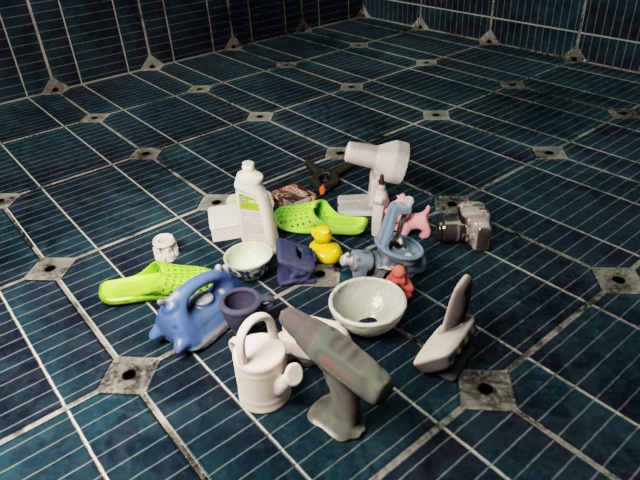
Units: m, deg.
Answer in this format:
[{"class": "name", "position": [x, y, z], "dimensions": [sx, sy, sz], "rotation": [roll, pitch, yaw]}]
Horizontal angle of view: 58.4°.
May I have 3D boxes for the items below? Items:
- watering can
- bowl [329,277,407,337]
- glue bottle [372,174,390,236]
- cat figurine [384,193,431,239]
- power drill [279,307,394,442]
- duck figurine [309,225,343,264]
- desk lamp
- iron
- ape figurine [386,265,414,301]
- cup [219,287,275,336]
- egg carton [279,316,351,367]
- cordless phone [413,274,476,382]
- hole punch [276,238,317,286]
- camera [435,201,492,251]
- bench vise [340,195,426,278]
[{"class": "watering can", "position": [-0.103, 0.218, 1.047], "dimensions": [0.172, 0.194, 0.101], "rotation": [9, 35, 18]}, {"class": "bowl", "position": [0.102, 0.156, 1.233], "dimensions": [0.167, 0.075, 0.167], "rotation": [-2, 33, 2]}, {"class": "glue bottle", "position": [0.162, -0.096, 1.522], "dimensions": [0.037, 0.173, 0.078], "rotation": [11, 36, 21]}, {"class": "cat figurine", "position": [0.233, -0.067, 1.522], "dimensions": [0.127, 0.118, 0.067], "rotation": [-2, 33, 1]}, {"class": "power drill", "position": [0.022, 0.239, 0.991], "dimensions": [0.228, 0.209, 0.076], "rotation": [23, 41, 34]}, {"class": "duck figurine", "position": [0.013, 0.005, 1.459], "dimensions": [0.078, 0.086, 0.104], "rotation": [-27, 40, -31]}, {"class": "desk lamp", "position": [0.148, -0.179, 1.612], "dimensions": [0.203, 0.214, 0.118], "rotation": [-2, 33, 1]}, {"class": "iron", "position": [-0.252, 0.126, 1.247], "dimensions": [0.118, 0.141, 0.259], "rotation": [19, 39, 30]}, {"class": "ape figurine", "position": [0.176, 0.098, 1.300], "dimensions": [0.077, 0.092, 0.076], "rotation": [13, 37, 23]}, {"class": "cup", "position": [-0.152, 0.160, 1.229], "dimensions": [0.118, 0.095, 0.091], "rotation": [-8, 34, -7]}, {"class": "egg carton", "position": [-0.015, 0.209, 1.167], "dimensions": [0.150, 0.069, 0.107], "rotation": [9, 35, 18]}, {"class": "cordless phone", "position": [0.248, 0.164, 1.107], "dimensions": [0.093, 0.185, 0.148], "rotation": [16, 38, 27]}, {"class": "hole punch", "position": [-0.058, 0.047, 1.397], "dimensions": [0.101, 0.091, 0.108], "rotation": [-6, 33, -4]}, {"class": "camera", "position": [0.371, -0.047, 1.495], "dimensions": [0.136, 0.101, 0.143], "rotation": [-2, 33, 2]}, {"class": "bench vise", "position": [0.155, 0.012, 1.315], "dimensions": [0.208, 0.220, 0.121], "rotation": [-23, 38, -28]}]
